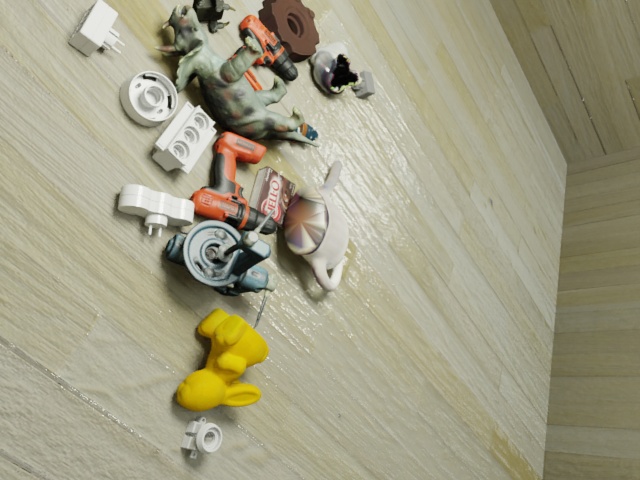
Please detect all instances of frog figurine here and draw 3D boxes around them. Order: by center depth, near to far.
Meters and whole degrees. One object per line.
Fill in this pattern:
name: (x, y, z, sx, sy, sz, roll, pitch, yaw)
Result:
frog figurine: (0.031, -0.472, 1.389, 0.136, 0.121, 0.163, 17, 31, -37)

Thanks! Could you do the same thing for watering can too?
watering can: (0.004, -0.060, 1.190, 0.221, 0.103, 0.353, 38, 48, -60)
